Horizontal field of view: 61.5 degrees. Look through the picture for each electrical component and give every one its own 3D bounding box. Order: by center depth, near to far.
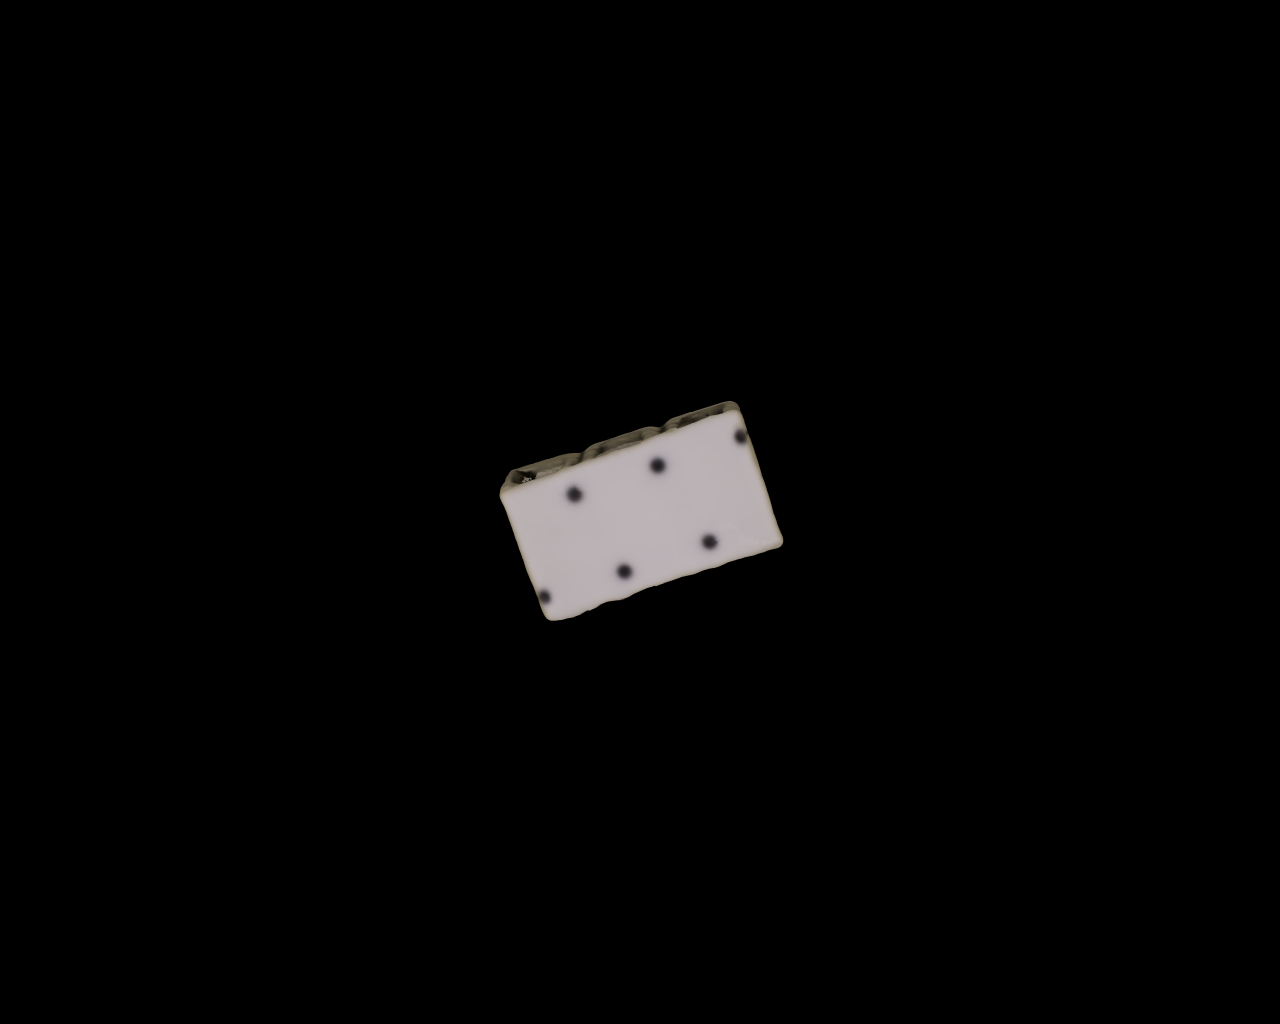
[{"bbox_3d":[0.001,-0.003,0.650,0.150,0.089,0.062,-18,11,4],"label":"electrical component"}]
